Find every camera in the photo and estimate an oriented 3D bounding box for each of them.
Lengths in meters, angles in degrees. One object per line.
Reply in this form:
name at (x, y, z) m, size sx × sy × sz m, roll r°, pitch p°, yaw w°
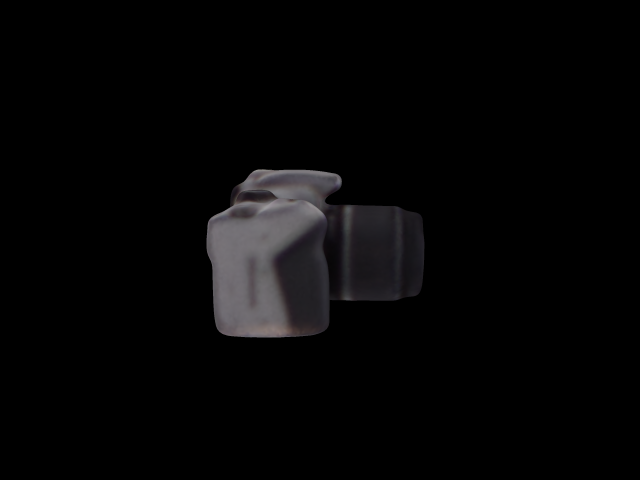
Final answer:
camera at (0.004, 0.001, 0.400) m, size 0.136 × 0.101 × 0.143 m, roll 1°, pitch 7°, yaw 5°
